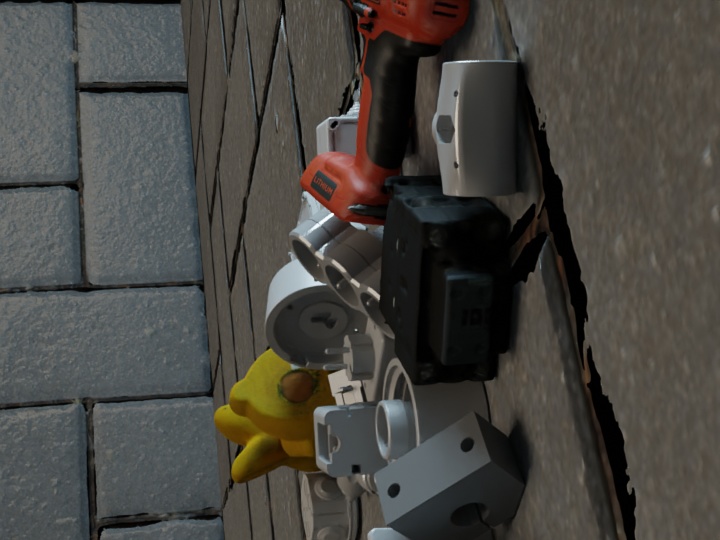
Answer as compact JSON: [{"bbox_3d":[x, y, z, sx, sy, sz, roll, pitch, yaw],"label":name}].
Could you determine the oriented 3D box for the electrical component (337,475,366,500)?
[{"bbox_3d":[-0.006,0.206,1.056,0.061,0.035,0.035,97,164,-48],"label":"electrical component"}]

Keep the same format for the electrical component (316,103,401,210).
[{"bbox_3d":[-0.002,-0.092,0.911,0.061,0.062,0.096,179,88,-77],"label":"electrical component"}]

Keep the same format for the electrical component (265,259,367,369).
[{"bbox_3d":[-0.035,0.033,0.991,0.060,0.108,0.108,-98,12,-48],"label":"electrical component"}]

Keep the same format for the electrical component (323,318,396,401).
[{"bbox_3d":[0.008,0.070,0.867,0.047,0.076,0.083,-106,18,-47],"label":"electrical component"}]

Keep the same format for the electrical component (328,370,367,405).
[{"bbox_3d":[0.005,0.113,0.942,0.048,0.066,0.055,-24,73,38],"label":"electrical component"}]

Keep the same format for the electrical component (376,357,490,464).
[{"bbox_3d":[0.044,0.109,0.748,0.108,0.060,0.108,177,90,-77],"label":"electrical component"}]

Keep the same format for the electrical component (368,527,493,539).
[{"bbox_3d":[0.044,0.215,0.689,0.048,0.100,0.099,124,144,-48],"label":"electrical component"}]

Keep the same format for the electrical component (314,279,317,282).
[{"bbox_3d":[0.000,0.000,0.899,0.040,0.078,0.040,-6,-90,-89],"label":"electrical component"}]

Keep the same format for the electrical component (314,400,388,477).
[{"bbox_3d":[0.013,0.128,0.828,0.056,0.089,0.050,164,103,-77],"label":"electrical component"}]

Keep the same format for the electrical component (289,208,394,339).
[{"bbox_3d":[0.013,-0.009,0.838,0.138,0.074,0.052,37,156,38],"label":"electrical component"}]

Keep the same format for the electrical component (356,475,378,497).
[{"bbox_3d":[0.022,0.173,0.910,0.078,0.040,0.040,175,92,-77],"label":"electrical component"}]

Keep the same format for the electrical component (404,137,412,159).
[{"bbox_3d":[0.020,-0.121,0.855,0.040,0.040,0.078,157,110,-77],"label":"electrical component"}]

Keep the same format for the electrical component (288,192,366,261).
[{"bbox_3d":[-0.028,-0.032,1.057,0.061,0.061,0.096,-108,27,-50],"label":"electrical component"}]

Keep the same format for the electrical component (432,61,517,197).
[{"bbox_3d":[0.066,-0.085,0.648,0.079,0.043,0.077,-147,55,-75],"label":"electrical component"}]

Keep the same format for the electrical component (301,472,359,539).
[{"bbox_3d":[-0.032,0.251,1.143,0.080,0.051,0.080,177,90,-77],"label":"electrical component"}]
